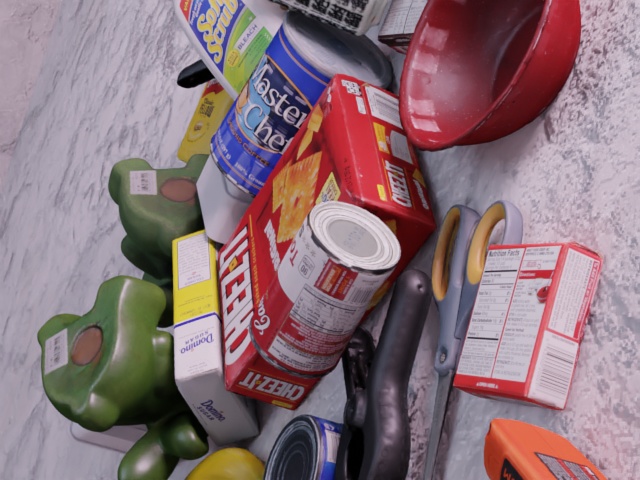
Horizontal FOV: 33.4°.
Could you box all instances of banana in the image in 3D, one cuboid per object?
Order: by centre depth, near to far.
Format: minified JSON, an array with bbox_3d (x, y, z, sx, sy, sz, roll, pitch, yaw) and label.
[{"bbox_3d":[-0.095,0.219,0.891,0.198,0.037,0.069,-44,34,45],"label":"banana"}]

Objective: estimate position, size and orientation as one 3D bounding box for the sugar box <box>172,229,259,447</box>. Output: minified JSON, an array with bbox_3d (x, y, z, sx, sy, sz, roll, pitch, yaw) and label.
[{"bbox_3d":[-0.093,0.082,0.928,0.048,0.093,0.176,-17,40,9],"label":"sugar box"}]

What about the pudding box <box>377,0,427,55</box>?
[{"bbox_3d":[0.095,-0.199,0.821,0.113,0.039,0.090,-67,21,0],"label":"pudding box"}]

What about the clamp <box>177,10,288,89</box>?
[{"bbox_3d":[-0.057,-0.199,1.087,0.165,0.036,0.210,38,104,33],"label":"clamp"}]

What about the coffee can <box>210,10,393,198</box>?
[{"bbox_3d":[-0.018,-0.112,0.911,0.140,0.102,0.103,-54,28,32],"label":"coffee can"}]

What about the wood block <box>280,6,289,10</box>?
[{"bbox_3d":[0.011,-0.324,0.993,0.090,0.091,0.206,66,-151,-60],"label":"wood block"}]

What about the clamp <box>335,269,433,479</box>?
[{"bbox_3d":[0.033,0.112,0.705,0.120,0.039,0.171,130,153,-69],"label":"clamp"}]

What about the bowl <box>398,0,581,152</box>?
[{"bbox_3d":[0.117,-0.124,0.690,0.162,0.055,0.162,-47,32,42],"label":"bowl"}]

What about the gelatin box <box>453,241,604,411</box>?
[{"bbox_3d":[0.115,0.046,0.592,0.073,0.030,0.089,-6,65,65],"label":"gelatin box"}]

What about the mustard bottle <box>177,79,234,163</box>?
[{"bbox_3d":[-0.091,-0.165,1.164,0.096,0.058,0.191,25,93,59],"label":"mustard bottle"}]

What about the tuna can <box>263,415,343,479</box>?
[{"bbox_3d":[-0.008,0.167,0.751,0.086,0.033,0.086,-47,32,42],"label":"tuna can"}]

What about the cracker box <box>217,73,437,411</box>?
[{"bbox_3d":[-0.005,0.001,0.832,0.214,0.072,0.164,-54,28,33],"label":"cracker box"}]

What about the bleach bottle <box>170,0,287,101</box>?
[{"bbox_3d":[-0.094,-0.213,1.049,0.251,0.067,0.103,47,114,28],"label":"bleach bottle"}]

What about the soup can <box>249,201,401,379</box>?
[{"bbox_3d":[0.002,0.033,0.706,0.068,0.068,0.102,-100,31,-49],"label":"soup can"}]

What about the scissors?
[{"bbox_3d":[0.090,0.060,0.648,0.096,0.016,0.201,-42,35,53],"label":"scissors"}]

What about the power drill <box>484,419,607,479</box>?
[{"bbox_3d":[0.078,0.187,0.527,0.188,0.057,0.185,-67,27,13],"label":"power drill"}]
